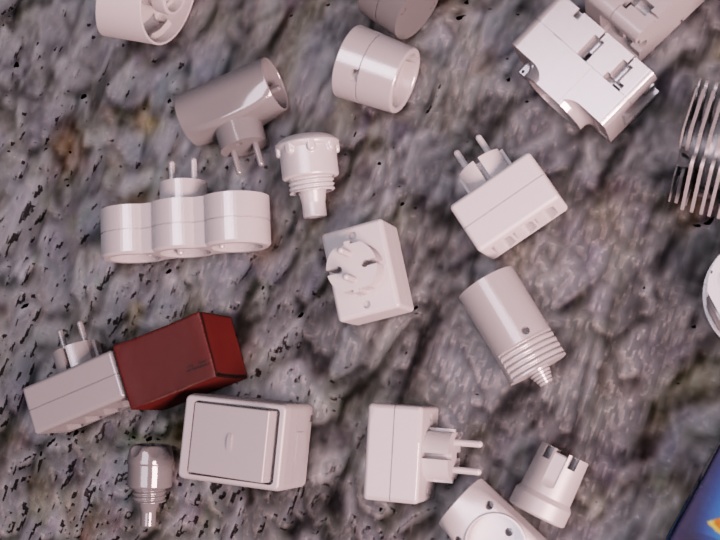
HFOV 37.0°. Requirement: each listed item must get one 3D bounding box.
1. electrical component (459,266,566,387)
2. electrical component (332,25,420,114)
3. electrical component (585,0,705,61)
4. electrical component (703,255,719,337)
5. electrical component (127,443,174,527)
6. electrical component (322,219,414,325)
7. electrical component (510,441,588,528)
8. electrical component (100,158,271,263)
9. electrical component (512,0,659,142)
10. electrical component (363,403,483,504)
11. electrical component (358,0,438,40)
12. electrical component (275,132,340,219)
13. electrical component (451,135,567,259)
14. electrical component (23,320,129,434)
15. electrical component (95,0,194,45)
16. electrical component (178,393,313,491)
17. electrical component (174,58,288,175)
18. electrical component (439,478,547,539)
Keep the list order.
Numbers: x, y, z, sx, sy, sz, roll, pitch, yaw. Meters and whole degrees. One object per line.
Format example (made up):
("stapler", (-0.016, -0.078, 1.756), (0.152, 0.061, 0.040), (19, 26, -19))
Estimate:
("electrical component", (0.107, 0.043, 0.738), (0.043, 0.043, 0.081), (-33, 74, 12))
("electrical component", (0.013, -0.146, 0.789), (0.047, 0.055, 0.055), (23, 91, 16))
("electrical component", (0.199, -0.196, 0.729), (0.089, 0.050, 0.055), (-44, 72, 1))
("electrical component", (0.260, 0.015, 0.686), (0.080, 0.051, 0.080), (-2, 82, 18))
("electrical component", (-0.160, 0.163, 0.817), (0.035, 0.035, 0.061), (0, 86, 19))
("electrical component", (0.000, 0.000, 0.762), (0.047, 0.077, 0.065), (-15, 79, 16))
("electrical component", (0.128, 0.143, 0.721), (0.040, 0.040, 0.046), (25, 86, 20))
("electrical component", (-0.135, -0.049, 0.826), (0.138, 0.052, 0.073), (-6, 81, 18))
("electrical component", (0.152, -0.135, 0.742), (0.055, 0.050, 0.089), (-46, 72, 8))
("electrical component", (0.047, 0.127, 0.745), (0.077, 0.047, 0.065), (1, 84, 19))
("electrical component", (0.067, -0.226, 0.780), (0.074, 0.052, 0.138), (38, 96, 19))
("electrical component", (-0.037, -0.070, 0.801), (0.048, 0.048, 0.062), (-7, 87, 18))
("electrical component", (0.095, -0.059, 0.753), (0.066, 0.047, 0.076), (-35, 74, 12))
("electrical component", (-0.217, 0.078, 0.840), (0.083, 0.047, 0.075), (-23, 77, 14))
("electrical component", (-0.170, -0.226, 0.839), (0.064, 0.099, 0.099), (19, 89, 13))
("electrical component", (-0.090, 0.124, 0.785), (0.096, 0.061, 0.061), (4, 84, 19))
("electrical component", (-0.094, -0.112, 0.824), (0.077, 0.044, 0.079), (-20, 77, 15))
("electrical component", (0.084, 0.196, 0.726), (0.077, 0.044, 0.079), (42, 97, 19))
